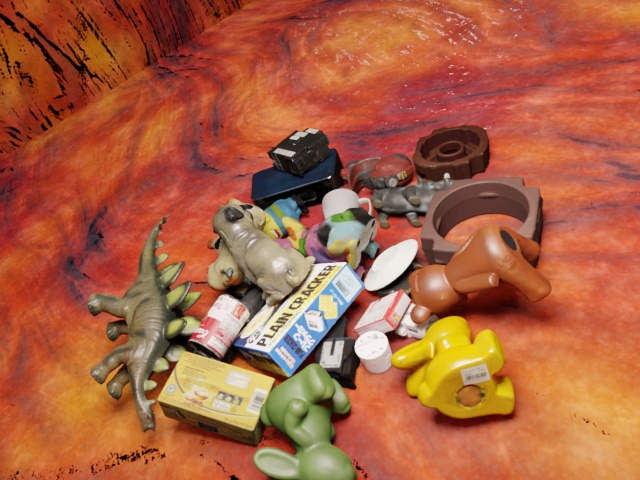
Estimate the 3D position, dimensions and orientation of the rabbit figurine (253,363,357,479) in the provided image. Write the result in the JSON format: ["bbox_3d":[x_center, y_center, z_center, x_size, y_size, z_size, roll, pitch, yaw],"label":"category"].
[{"bbox_3d":[-0.018,0.290,0.778,0.159,0.121,0.170,-25,52,-4],"label":"rabbit figurine"}]

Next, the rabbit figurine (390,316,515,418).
[{"bbox_3d":[0.196,0.184,0.807,0.162,0.121,0.173,-25,23,15],"label":"rabbit figurine"}]

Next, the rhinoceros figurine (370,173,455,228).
[{"bbox_3d":[0.201,-0.085,1.135,0.190,0.073,0.112,-8,30,23],"label":"rhinoceros figurine"}]

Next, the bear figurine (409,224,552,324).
[{"bbox_3d":[0.238,0.066,0.849,0.196,0.132,0.120,-47,22,34],"label":"bear figurine"}]

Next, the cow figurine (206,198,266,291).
[{"bbox_3d":[-0.173,0.017,1.114,0.127,0.085,0.195,18,80,49],"label":"cow figurine"}]

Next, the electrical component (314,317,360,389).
[{"bbox_3d":[0.028,0.193,0.915,0.075,0.047,0.119,-10,40,18],"label":"electrical component"}]

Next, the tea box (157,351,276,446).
[{"bbox_3d":[-0.166,0.260,0.887,0.170,0.068,0.098,14,49,14],"label":"tea box"}]

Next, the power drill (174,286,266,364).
[{"bbox_3d":[-0.228,0.174,1.065,0.208,0.085,0.232,9,51,26],"label":"power drill"}]

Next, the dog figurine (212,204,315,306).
[{"bbox_3d":[-0.117,0.013,0.984,0.121,0.190,0.172,-47,13,-26],"label":"dog figurine"}]

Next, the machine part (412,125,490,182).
[{"bbox_3d":[0.298,-0.193,1.214,0.179,0.056,0.179,-15,38,12],"label":"machine part"}]

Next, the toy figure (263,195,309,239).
[{"bbox_3d":[-0.113,-0.033,1.235,0.180,0.082,0.089,-41,29,-12],"label":"toy figure"}]

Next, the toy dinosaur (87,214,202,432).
[{"bbox_3d":[-0.326,0.133,1.024,0.199,0.104,0.472,-18,52,-3],"label":"toy dinosaur"}]

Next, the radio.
[{"bbox_3d":[-0.055,-0.138,1.331,0.230,0.073,0.131,-16,39,14],"label":"radio"}]

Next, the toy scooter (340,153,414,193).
[{"bbox_3d":[0.116,-0.141,1.224,0.184,0.075,0.135,1,31,32],"label":"toy scooter"}]

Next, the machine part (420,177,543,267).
[{"bbox_3d":[0.300,-0.022,0.989,0.202,0.087,0.201,1,45,28],"label":"machine part"}]

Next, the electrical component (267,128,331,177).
[{"bbox_3d":[-0.042,-0.218,1.312,0.134,0.058,0.115,-40,41,-22],"label":"electrical component"}]

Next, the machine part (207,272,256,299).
[{"bbox_3d":[-0.185,0.088,1.167,0.139,0.039,0.084,13,60,36],"label":"machine part"}]

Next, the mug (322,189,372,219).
[{"bbox_3d":[0.060,-0.047,1.164,0.110,0.080,0.107,-8,51,9],"label":"mug"}]

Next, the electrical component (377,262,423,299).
[{"bbox_3d":[0.147,0.079,0.986,0.078,0.045,0.102,8,48,33],"label":"electrical component"}]

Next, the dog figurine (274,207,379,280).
[{"bbox_3d":[-0.002,-0.003,1.067,0.219,0.191,0.108,16,58,21],"label":"dog figurine"}]
